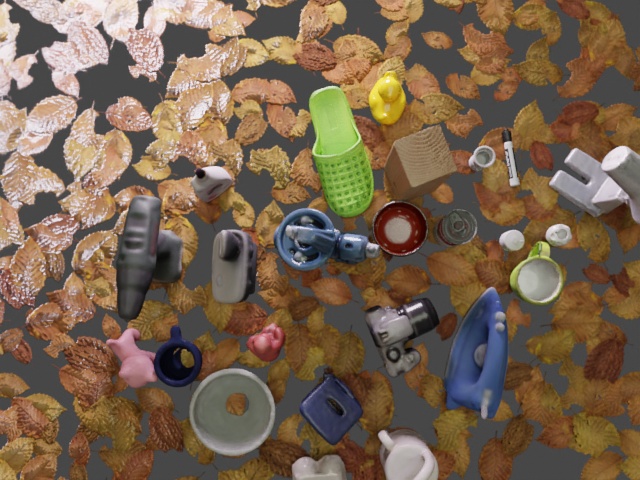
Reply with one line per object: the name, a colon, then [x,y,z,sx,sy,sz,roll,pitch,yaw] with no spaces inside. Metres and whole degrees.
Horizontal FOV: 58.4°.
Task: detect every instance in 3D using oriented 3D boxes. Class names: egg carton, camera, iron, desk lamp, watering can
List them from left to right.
egg carton: [0.002,0.500,1.125,0.107,0.069,0.150,-6,86,0]
camera: [0.171,0.183,1.132,0.137,0.101,0.143,-24,86,-1]
watering can: [0.176,0.430,1.067,0.173,0.194,0.101,26,86,3]
iron: [0.323,0.218,1.107,0.118,0.141,0.258,12,86,2]
desk lamp: [0.580,-0.100,1.093,0.203,0.213,0.118,34,87,3]

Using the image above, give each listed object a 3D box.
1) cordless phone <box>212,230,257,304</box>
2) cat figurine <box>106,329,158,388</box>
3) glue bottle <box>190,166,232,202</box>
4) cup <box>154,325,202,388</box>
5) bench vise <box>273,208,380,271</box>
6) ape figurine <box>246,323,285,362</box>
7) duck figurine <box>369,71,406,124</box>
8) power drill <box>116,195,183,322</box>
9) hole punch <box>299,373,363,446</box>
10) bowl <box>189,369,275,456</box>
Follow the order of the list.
cordless phone: [-0.177,0.050,1.103,0.094,0.185,0.148,-2,86,1]
cat figurine: [-0.370,0.239,1.124,0.067,0.118,0.128,-43,86,-2]
glue bottle: [-0.220,-0.117,1.122,0.078,0.173,0.037,-41,86,-2]
cup: [-0.274,0.226,1.136,0.091,0.095,0.118,-8,86,0]
bench vise: [0.008,-0.008,1.088,0.207,0.219,0.121,-9,85,0]
ape figurine: [-0.109,0.207,1.137,0.078,0.092,0.076,-1,86,1]
duck figurine: [0.141,-0.295,1.175,0.077,0.086,0.105,5,86,1]
power drill: [-0.326,0.036,1.094,0.075,0.208,0.230,2,86,1]
hole punch: [0.022,0.330,1.127,0.101,0.091,0.108,-44,86,-2]
bowl: [-0.168,0.335,1.137,0.167,0.075,0.167,0,86,1]
